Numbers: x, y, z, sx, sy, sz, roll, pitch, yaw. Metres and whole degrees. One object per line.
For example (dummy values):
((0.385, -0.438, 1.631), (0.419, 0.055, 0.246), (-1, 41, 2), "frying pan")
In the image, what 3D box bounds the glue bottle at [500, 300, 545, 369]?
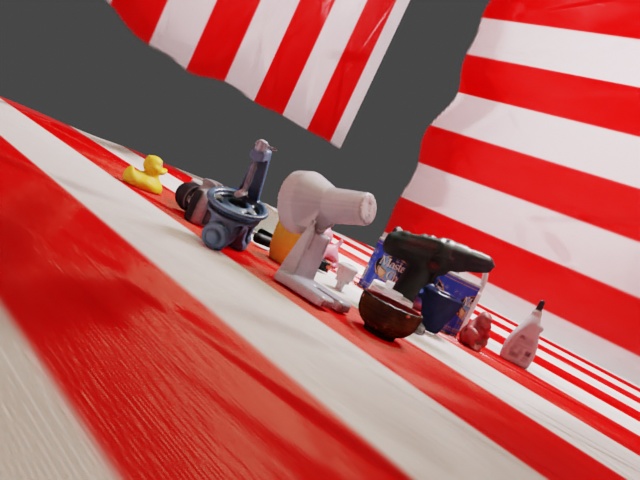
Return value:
((0.516, 0.228, 1.420), (0.078, 0.173, 0.037), (26, 4, 4), "glue bottle")

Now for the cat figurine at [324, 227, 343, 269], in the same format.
((0.015, 0.006, 1.588), (0.128, 0.118, 0.067), (22, 6, -40), "cat figurine")

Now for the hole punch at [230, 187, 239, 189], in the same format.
((-0.212, -0.090, 1.620), (0.108, 0.091, 0.101), (28, 5, 34), "hole punch")

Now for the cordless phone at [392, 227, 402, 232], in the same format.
((0.212, 0.054, 1.684), (0.094, 0.185, 0.148), (27, 5, 19), "cordless phone")

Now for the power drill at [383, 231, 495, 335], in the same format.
((0.221, 0.086, 1.204), (0.229, 0.208, 0.076), (27, 5, 20), "power drill")

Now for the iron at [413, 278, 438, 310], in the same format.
((0.306, 0.127, 1.641), (0.118, 0.141, 0.259), (29, 5, 38), "iron")

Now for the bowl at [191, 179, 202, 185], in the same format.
((-0.257, -0.087, 1.430), (0.167, 0.075, 0.167), (25, 4, -2), "bowl")

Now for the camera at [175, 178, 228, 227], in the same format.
((-0.252, -0.088, 1.298), (0.136, 0.101, 0.144), (29, 6, 39), "camera")

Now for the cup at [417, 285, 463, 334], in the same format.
((0.248, 0.155, 1.287), (0.117, 0.095, 0.092), (27, 5, 22), "cup")

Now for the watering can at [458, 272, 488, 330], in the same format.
((0.385, 0.142, 1.566), (0.101, 0.194, 0.172), (24, 5, -22), "watering can")

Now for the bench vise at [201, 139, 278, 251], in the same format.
((-0.152, -0.090, 1.108), (0.122, 0.220, 0.207), (24, 4, -12), "bench vise")

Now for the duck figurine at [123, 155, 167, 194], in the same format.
((-0.418, -0.166, 1.387), (0.077, 0.086, 0.105), (29, 6, 41), "duck figurine")

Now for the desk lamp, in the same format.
((0.002, -0.007, 1.040), (0.202, 0.213, 0.118), (29, 5, 36), "desk lamp")

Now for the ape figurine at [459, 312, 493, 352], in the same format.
((0.375, 0.212, 1.351), (0.078, 0.092, 0.076), (23, 5, -25), "ape figurine")
